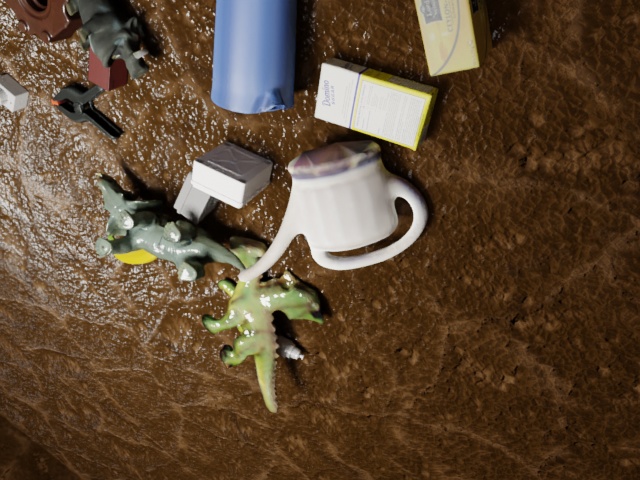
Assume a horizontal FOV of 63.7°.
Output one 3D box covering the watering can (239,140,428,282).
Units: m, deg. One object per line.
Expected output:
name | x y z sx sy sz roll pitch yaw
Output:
watering can | 0.003 -0.043 0.862 0.347 0.106 0.221 -13 111 6

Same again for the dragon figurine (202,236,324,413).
dragon figurine | -0.103 0.175 1.098 0.240 0.124 0.407 -22 101 27
